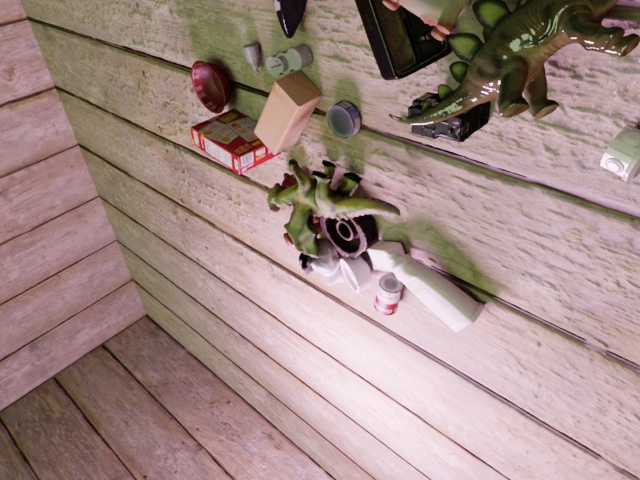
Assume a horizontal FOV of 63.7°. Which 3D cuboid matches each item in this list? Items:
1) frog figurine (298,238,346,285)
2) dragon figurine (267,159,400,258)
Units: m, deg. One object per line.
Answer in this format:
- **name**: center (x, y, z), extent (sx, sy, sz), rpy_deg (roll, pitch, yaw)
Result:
- **frog figurine**: center (0.025, 0.069, 1.549), extent (0.158, 0.124, 0.137), rpy_deg (25, -10, -19)
- **dragon figurine**: center (0.004, -0.067, 1.337), extent (0.415, 0.238, 0.123), rpy_deg (35, 28, 33)
